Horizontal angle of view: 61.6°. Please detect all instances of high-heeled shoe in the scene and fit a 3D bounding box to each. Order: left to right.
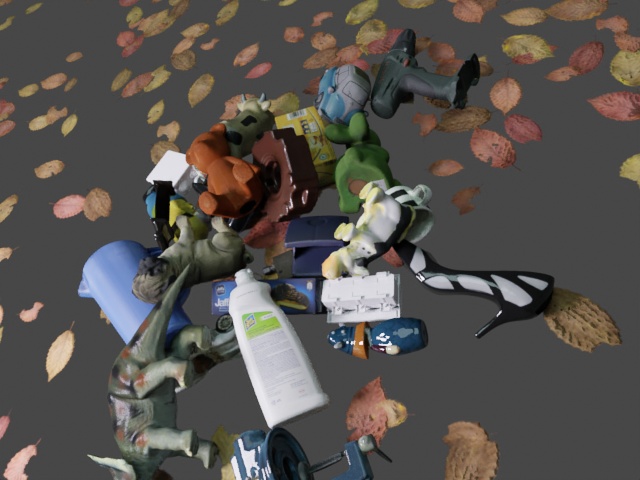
[{"bbox_3d":[0.229,0.038,0.832,0.145,0.086,0.249,-43,63,2],"label":"high-heeled shoe"}]

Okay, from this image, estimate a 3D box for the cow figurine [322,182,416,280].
[{"bbox_3d":[0.076,0.002,0.851,0.167,0.098,0.068,-58,16,5],"label":"cow figurine"}]

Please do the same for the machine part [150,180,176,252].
[{"bbox_3d":[-0.301,-0.048,1.030,0.039,0.084,0.139,-6,66,1],"label":"machine part"}]

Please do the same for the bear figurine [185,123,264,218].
[{"bbox_3d":[-0.189,-0.137,0.995,0.120,0.132,0.196,-37,73,6],"label":"bear figurine"}]

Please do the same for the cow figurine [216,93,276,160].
[{"bbox_3d":[-0.162,-0.239,1.152,0.086,0.127,0.195,7,29,27],"label":"cow figurine"}]

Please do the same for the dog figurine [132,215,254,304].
[{"bbox_3d":[-0.220,0.054,0.950,0.172,0.121,0.191,2,32,7],"label":"dog figurine"}]

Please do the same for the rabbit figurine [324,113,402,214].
[{"bbox_3d":[0.070,-0.156,1.007,0.121,0.159,0.170,-20,37,21],"label":"rabbit figurine"}]

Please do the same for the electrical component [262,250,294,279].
[{"bbox_3d":[-0.059,0.053,0.986,0.094,0.021,0.063,-25,53,4],"label":"electrical component"}]

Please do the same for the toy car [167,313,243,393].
[{"bbox_3d":[-0.192,0.192,0.917,0.202,0.073,0.056,-30,48,2],"label":"toy car"}]

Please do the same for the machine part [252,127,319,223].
[{"bbox_3d":[-0.071,-0.117,0.993,0.056,0.179,0.180,-11,44,-31],"label":"machine part"}]

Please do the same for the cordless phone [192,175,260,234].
[{"bbox_3d":[-0.154,-0.111,1.112,0.184,0.088,0.147,-37,51,-18],"label":"cordless phone"}]

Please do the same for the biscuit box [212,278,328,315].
[{"bbox_3d":[-0.089,0.099,0.933,0.203,0.059,0.062,-4,82,22],"label":"biscuit box"}]

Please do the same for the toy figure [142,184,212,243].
[{"bbox_3d":[-0.299,-0.047,1.118,0.180,0.082,0.089,29,93,27],"label":"toy figure"}]

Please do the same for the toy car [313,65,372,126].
[{"bbox_3d":[0.058,-0.303,1.106,0.103,0.109,0.162,-34,36,40],"label":"toy car"}]

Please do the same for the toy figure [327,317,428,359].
[{"bbox_3d":[0.088,0.154,0.835,0.155,0.064,0.057,-10,93,22],"label":"toy figure"}]

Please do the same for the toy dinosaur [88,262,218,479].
[{"bbox_3d":[-0.267,0.244,0.828,0.192,0.131,0.404,-6,77,8],"label":"toy dinosaur"}]

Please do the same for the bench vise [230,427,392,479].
[{"bbox_3d":[-0.022,0.341,0.717,0.241,0.128,0.224,-31,48,12],"label":"bench vise"}]

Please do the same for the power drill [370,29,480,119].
[{"bbox_3d":[0.215,-0.345,1.100,0.208,0.085,0.232,19,69,28],"label":"power drill"}]

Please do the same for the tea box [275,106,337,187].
[{"bbox_3d":[-0.026,-0.186,1.094,0.098,0.068,0.170,-15,54,1],"label":"tea box"}]

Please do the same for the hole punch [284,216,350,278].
[{"bbox_3d":[-0.002,-0.003,0.945,0.142,0.092,0.116,-5,50,9],"label":"hole punch"}]
